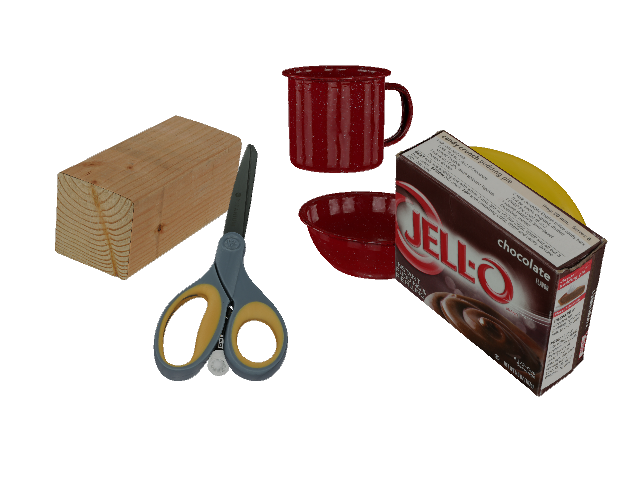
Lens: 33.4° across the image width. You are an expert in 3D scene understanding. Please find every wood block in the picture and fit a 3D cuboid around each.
[{"bbox_3d":[-0.175,-0.051,1.112,0.090,0.091,0.205,21,29,19],"label":"wood block"}]

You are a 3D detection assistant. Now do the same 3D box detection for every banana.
[{"bbox_3d":[0.128,-0.028,0.760,0.037,0.070,0.198,11,22,-41],"label":"banana"}]

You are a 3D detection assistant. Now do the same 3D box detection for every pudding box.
[{"bbox_3d":[0.085,0.010,0.538,0.039,0.090,0.114,-33,51,-26],"label":"pudding box"}]

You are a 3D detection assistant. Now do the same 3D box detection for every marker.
[{"bbox_3d":[-0.091,0.089,0.979,0.020,0.020,0.121,0,19,-3],"label":"marker"}]

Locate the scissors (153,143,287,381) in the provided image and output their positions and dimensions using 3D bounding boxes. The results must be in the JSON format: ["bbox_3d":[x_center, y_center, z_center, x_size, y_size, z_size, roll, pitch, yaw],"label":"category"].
[{"bbox_3d":[-0.047,0.018,0.739,0.096,0.201,0.016,21,-35,9],"label":"scissors"}]

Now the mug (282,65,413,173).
[{"bbox_3d":[0.025,-0.106,0.918,0.117,0.081,0.093,-7,16,-22],"label":"mug"}]

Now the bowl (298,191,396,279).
[{"bbox_3d":[0.057,-0.001,1.105,0.162,0.055,0.162,2,20,-1],"label":"bowl"}]
